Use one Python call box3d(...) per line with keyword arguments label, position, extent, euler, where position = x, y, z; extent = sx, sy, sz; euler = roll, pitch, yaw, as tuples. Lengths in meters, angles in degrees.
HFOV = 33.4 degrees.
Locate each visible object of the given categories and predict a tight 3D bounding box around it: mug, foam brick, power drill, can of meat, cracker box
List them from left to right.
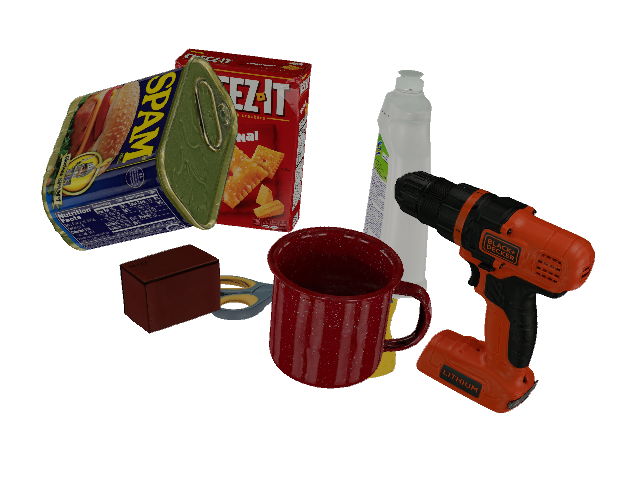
box3d(label="can of meat", position=(-0.101, -0.047, 0.598), extent=(0.084, 0.102, 0.057), euler=(-12, -44, 23))
box3d(label="foam brick", position=(-0.137, 0.043, 0.980), extent=(0.078, 0.051, 0.053), euler=(-17, 27, -32))
box3d(label="cracker box", position=(-0.104, -0.125, 1.364), extent=(0.164, 0.214, 0.072), euler=(8, 24, 7))
box3d(label="mug", position=(0.019, 0.049, 0.744), extent=(0.117, 0.081, 0.093), euler=(5, 31, -1))
box3d(label="power drill", position=(0.134, 0.044, 0.926), extent=(0.185, 0.188, 0.057), euler=(28, 40, 30))

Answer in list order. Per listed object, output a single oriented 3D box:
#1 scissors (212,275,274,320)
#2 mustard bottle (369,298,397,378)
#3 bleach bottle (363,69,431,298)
box3d(label="scissors", position=(-0.042, 0.065, 1.197), extent=(0.201, 0.016, 0.096), euler=(4, 25, -6))
box3d(label="mustard bottle", position=(0.055, 0.091, 1.436), extent=(0.096, 0.192, 0.058), euler=(-3, 21, -8))
box3d(label="bleach bottle", position=(0.093, -0.067, 1.223), extent=(0.068, 0.251, 0.103), euler=(-2, 23, -17))
